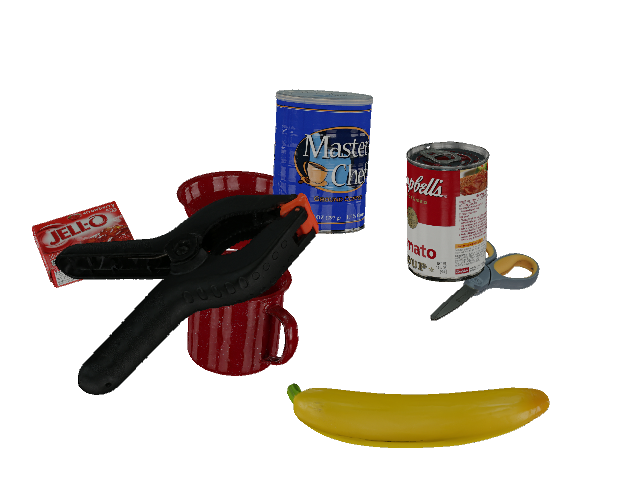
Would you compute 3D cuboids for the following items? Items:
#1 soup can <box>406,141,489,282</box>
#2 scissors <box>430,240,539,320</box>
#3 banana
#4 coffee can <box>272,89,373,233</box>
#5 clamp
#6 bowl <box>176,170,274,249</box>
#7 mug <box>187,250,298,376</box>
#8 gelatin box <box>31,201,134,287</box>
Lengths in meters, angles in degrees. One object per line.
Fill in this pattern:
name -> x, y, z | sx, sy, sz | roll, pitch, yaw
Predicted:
soup can -> 0.106, -0.025, 0.893 | 0.068, 0.102, 0.068 | -2, 22, 1
scissors -> 0.142, 0.033, 1.058 | 0.201, 0.016, 0.096 | -12, 39, -44
banana -> 0.062, 0.121, 0.766 | 0.198, 0.037, 0.069 | 2, 27, 15
coffee can -> 0.001, -0.086, 1.135 | 0.103, 0.140, 0.103 | 3, 12, -1
clamp -> -0.081, 0.025, 0.646 | 0.171, 0.120, 0.039 | -20, -39, 8
bowl -> -0.098, -0.032, 1.319 | 0.162, 0.055, 0.162 | 5, 25, -2
mug -> -0.065, 0.069, 0.932 | 0.117, 0.081, 0.093 | 24, 31, 32
gelatin box -> -0.234, 0.003, 1.059 | 0.089, 0.030, 0.073 | -18, 43, -17
